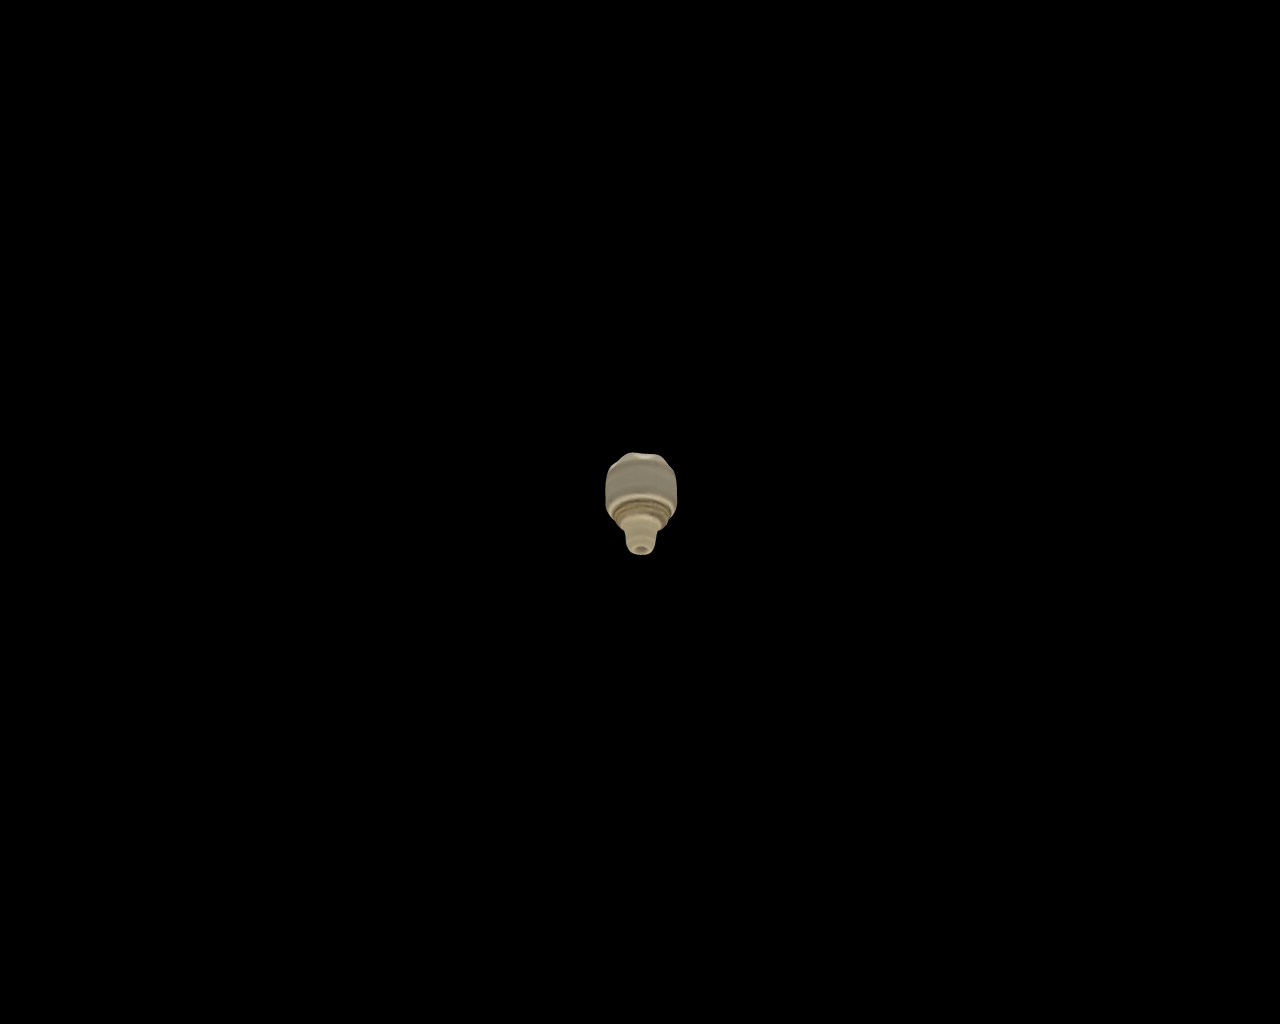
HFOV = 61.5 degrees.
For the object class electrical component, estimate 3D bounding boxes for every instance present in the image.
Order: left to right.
[{"bbox_3d":[0.001,-0.003,0.650,0.043,0.062,0.043,0,-32,0],"label":"electrical component"}]
